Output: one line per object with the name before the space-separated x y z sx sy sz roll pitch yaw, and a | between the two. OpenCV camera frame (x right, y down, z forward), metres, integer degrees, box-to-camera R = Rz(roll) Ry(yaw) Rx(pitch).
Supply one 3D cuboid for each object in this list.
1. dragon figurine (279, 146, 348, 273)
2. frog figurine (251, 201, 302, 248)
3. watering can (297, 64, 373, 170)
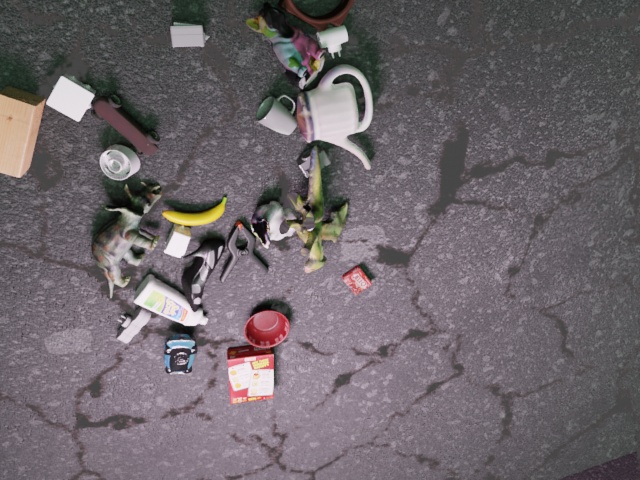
dragon figurine | 0.005 -0.081 1.607 0.123 0.406 0.243 23 13 32
frog figurine | -0.133 -0.063 1.624 0.123 0.135 0.162 17 38 41
watering can | 0.050 -0.337 1.509 0.224 0.340 0.106 -13 36 -5
